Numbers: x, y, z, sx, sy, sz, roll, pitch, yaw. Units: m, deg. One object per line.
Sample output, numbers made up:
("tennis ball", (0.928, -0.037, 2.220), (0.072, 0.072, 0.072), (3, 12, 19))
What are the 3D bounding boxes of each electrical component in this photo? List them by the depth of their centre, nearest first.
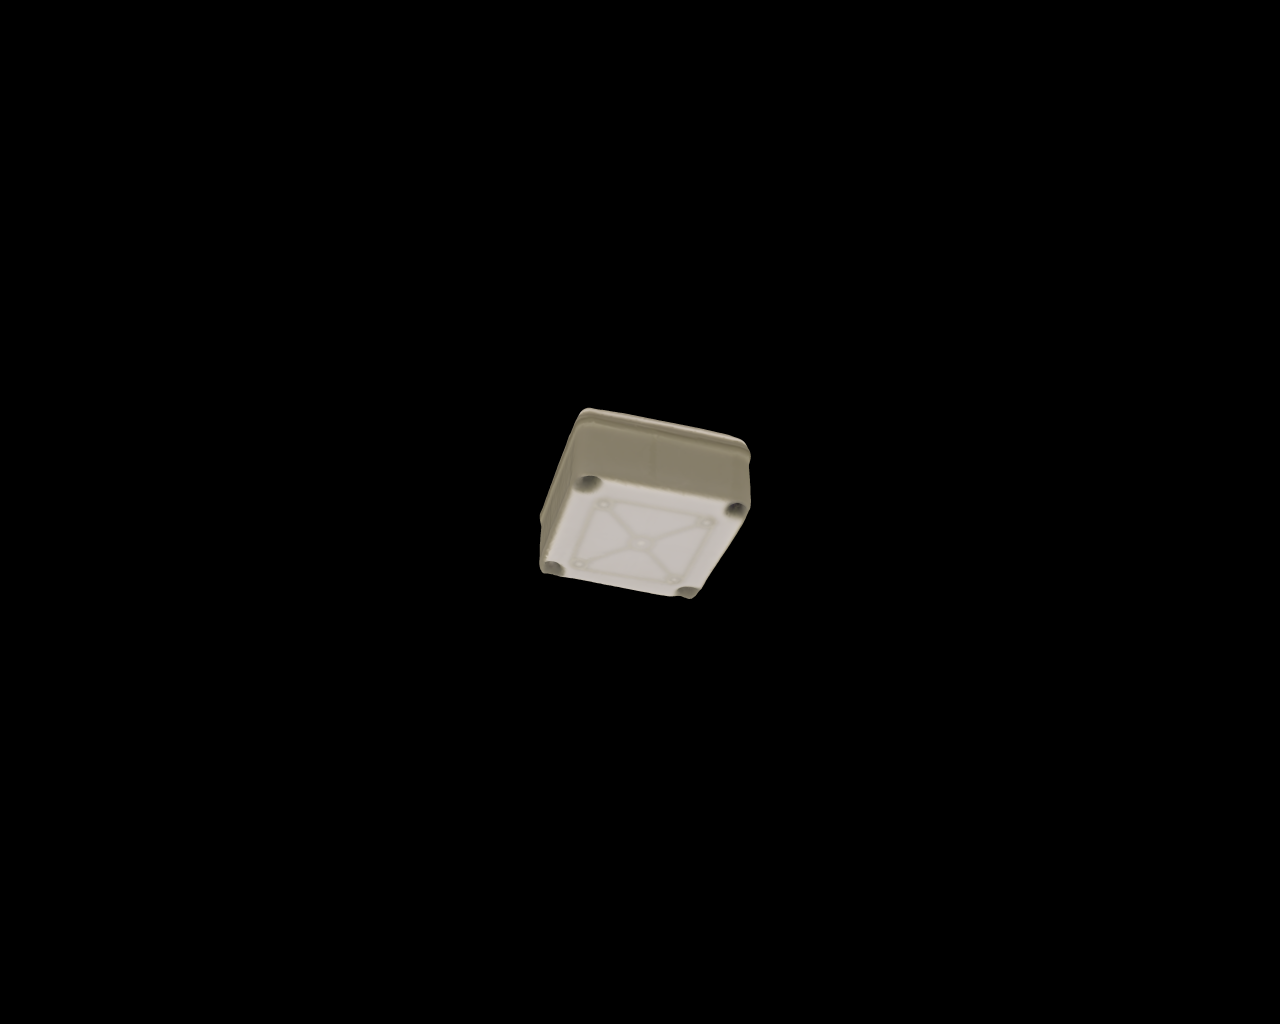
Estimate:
("electrical component", (0.001, -0.003, 0.650), (0.109, 0.056, 0.108), (11, -39, -13))
